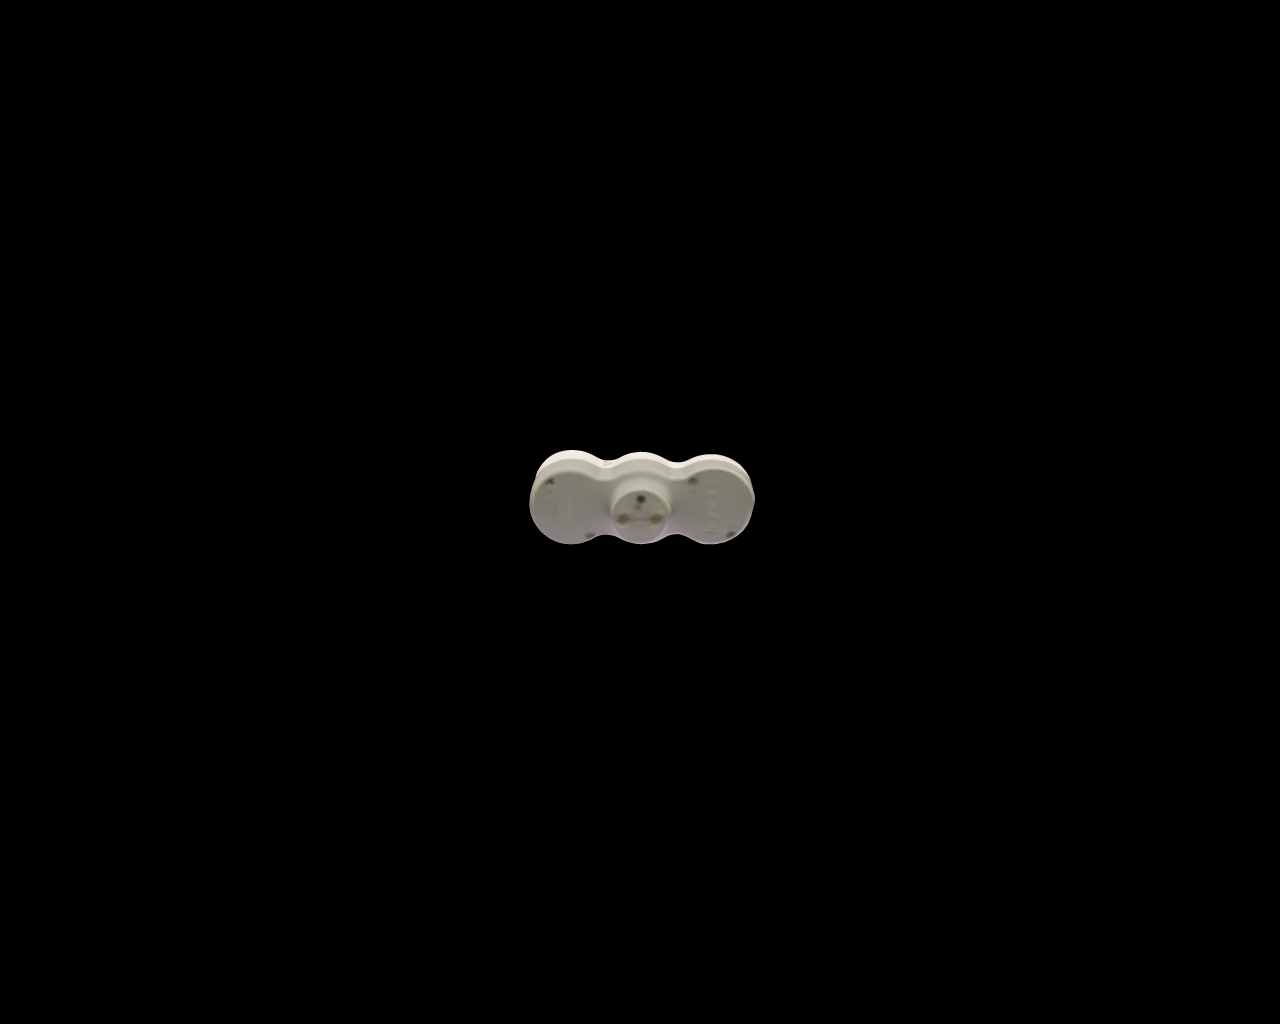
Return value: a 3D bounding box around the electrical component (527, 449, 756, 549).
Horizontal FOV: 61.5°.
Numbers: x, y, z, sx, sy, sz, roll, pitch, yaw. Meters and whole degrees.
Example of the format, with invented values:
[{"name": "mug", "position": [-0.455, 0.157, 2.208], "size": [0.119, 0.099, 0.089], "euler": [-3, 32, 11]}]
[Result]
[{"name": "electrical component", "position": [0.001, -0.003, 0.650], "size": [0.138, 0.052, 0.074], "euler": [1, 20, 2]}]
